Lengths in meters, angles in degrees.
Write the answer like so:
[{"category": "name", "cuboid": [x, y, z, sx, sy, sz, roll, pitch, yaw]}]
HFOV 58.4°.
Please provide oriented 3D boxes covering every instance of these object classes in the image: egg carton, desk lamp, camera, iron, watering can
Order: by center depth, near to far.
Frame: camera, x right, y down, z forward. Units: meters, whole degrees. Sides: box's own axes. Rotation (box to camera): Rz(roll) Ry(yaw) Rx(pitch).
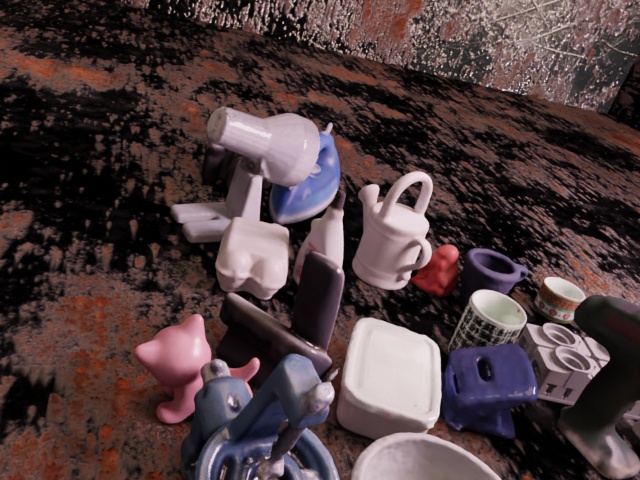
[{"category": "egg carton", "cuboid": [-0.098, 0.024, 0.858, 0.107, 0.069, 0.150, 12, 28, -9]}, {"category": "desk lamp", "cuboid": [-0.119, -0.111, 0.936, 0.204, 0.213, 0.117, -6, 35, -36]}, {"category": "watering can", "cuboid": [0.120, -0.028, 0.940, 0.172, 0.194, 0.101, 30, 31, 23]}, {"category": "camera", "cuboid": [-0.155, -0.146, 1.100, 0.143, 0.101, 0.137, 14, 28, -6]}, {"category": "iron", "cuboid": [-0.025, -0.137, 1.113, 0.118, 0.141, 0.258, 20, 28, 6]}]

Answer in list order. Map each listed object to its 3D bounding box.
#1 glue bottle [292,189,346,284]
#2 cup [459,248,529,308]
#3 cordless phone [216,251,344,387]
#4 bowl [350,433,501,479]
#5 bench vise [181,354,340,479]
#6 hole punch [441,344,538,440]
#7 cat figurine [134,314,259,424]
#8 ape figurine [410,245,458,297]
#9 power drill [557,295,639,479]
[{"category": "glue bottle", "cuboid": [0.008, 0.003, 0.844, 0.037, 0.173, 0.078, -11, 38, -41]}, {"category": "cup", "cuboid": [0.281, 0.075, 0.950, 0.118, 0.095, 0.091, 5, 30, -21]}, {"category": "cordless phone", "cuboid": [-0.041, 0.077, 0.670, 0.147, 0.185, 0.094, 28, 30, 20]}, {"category": "bowl", "cuboid": [0.098, 0.265, 0.525, 0.167, 0.075, 0.167, 13, 28, -7]}, {"category": "bench vise", "cuboid": [-0.061, 0.162, 0.468, 0.206, 0.220, 0.122, 36, 33, 31]}, {"category": "hole punch", "cuboid": [0.207, 0.181, 0.720, 0.101, 0.091, 0.108, 15, 28, -4]}, {"category": "cat figurine", "cuboid": [-0.125, 0.133, 0.593, 0.128, 0.118, 0.067, 13, 28, -8]}, {"category": "ape figurine", "cuboid": [0.202, 0.048, 0.958, 0.076, 0.092, 0.077, 13, 28, -8]}, {"category": "power drill", "cuboid": [0.386, 0.183, 0.691, 0.076, 0.208, 0.229, 0, 32, -29]}]
